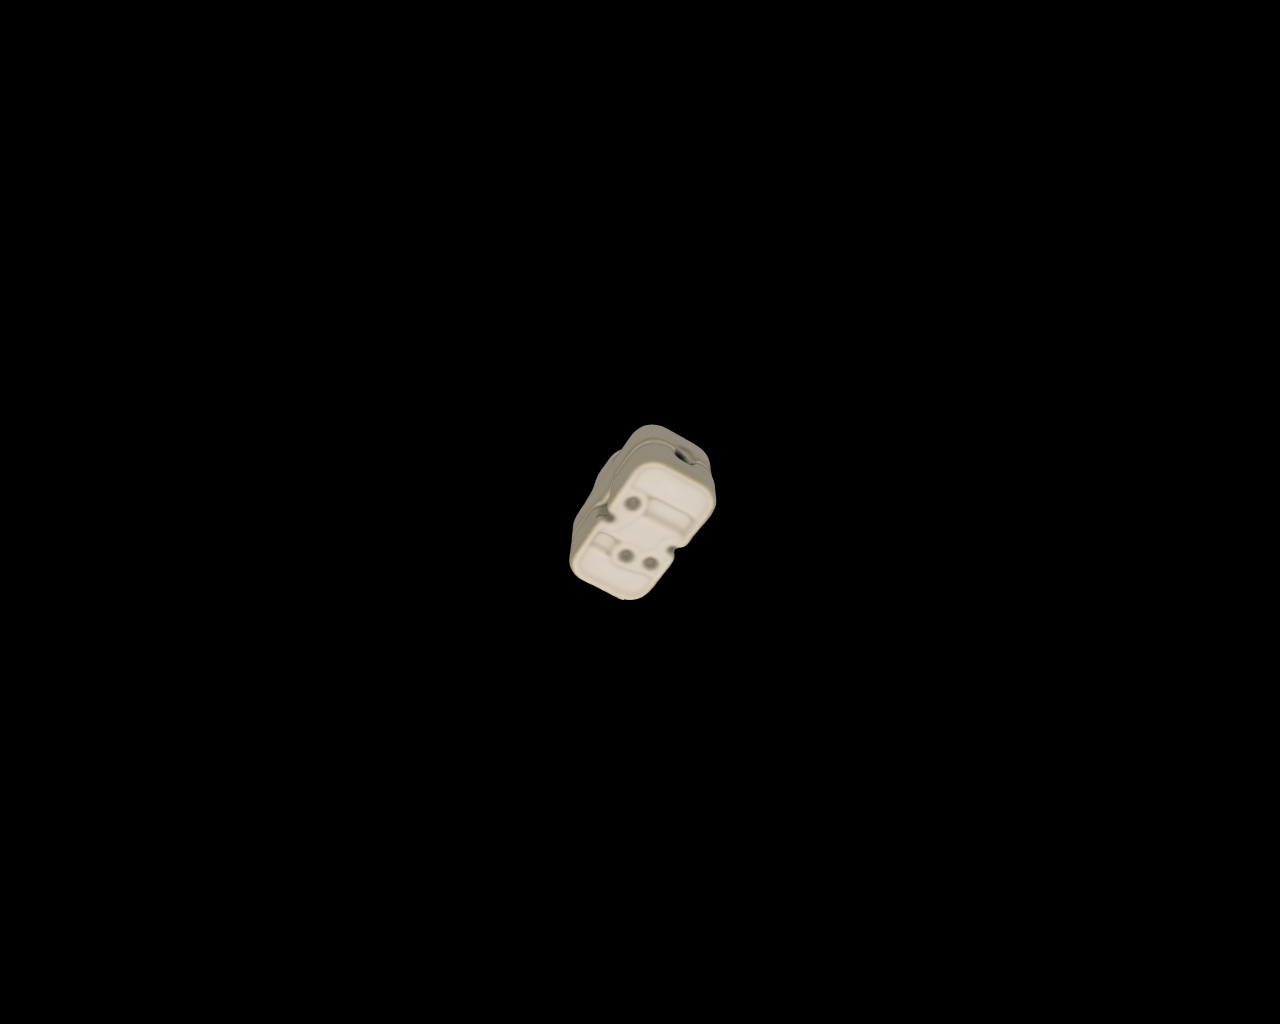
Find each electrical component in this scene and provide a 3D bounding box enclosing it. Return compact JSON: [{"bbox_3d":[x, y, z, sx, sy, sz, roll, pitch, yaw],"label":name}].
[{"bbox_3d":[0.001,-0.003,0.650,0.054,0.095,0.059,28,28,-16],"label":"electrical component"}]
